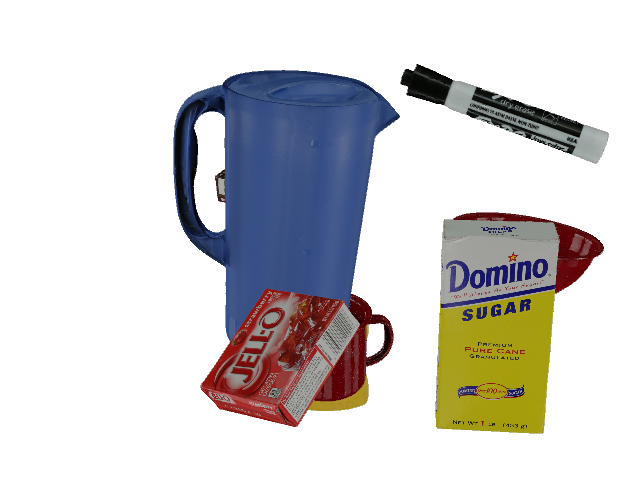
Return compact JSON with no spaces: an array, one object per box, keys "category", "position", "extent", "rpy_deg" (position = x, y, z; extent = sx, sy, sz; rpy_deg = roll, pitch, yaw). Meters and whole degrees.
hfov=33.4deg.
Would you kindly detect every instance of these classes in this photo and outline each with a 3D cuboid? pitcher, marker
[{"category":"pitcher","position":[-0.034,-0.022,0.925],"extent":[0.149,0.243,0.144],"rpy_deg":[19,24,34]},{"category":"marker","position":[0.104,-0.073,0.609],"extent":[0.121,0.020,0.020],"rpy_deg":[21,2,6]}]

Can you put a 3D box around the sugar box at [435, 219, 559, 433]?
[{"category":"sugar box","position":[0.144,0.072,0.884],"extent":[0.093,0.176,0.048],"rpy_deg":[1,22,6]}]

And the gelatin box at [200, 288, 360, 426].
[{"category":"gelatin box","position":[-0.027,0.076,0.708],"extent":[0.073,0.089,0.030],"rpy_deg":[6,-39,42]}]

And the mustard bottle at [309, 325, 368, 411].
[{"category":"mustard bottle","position":[0.016,0.131,1.427],"extent":[0.096,0.192,0.058],"rpy_deg":[-2,18,-6]}]

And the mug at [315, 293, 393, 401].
[{"category":"mug","position":[0.017,0.105,1.068],"extent":[0.117,0.081,0.093],"rpy_deg":[-8,27,-14]}]

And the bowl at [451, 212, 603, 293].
[{"category":"bowl","position":[0.214,0.018,1.131],"extent":[0.162,0.055,0.162],"rpy_deg":[6,17,-2]}]

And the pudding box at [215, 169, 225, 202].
[{"category":"pudding box","position":[-0.064,-0.077,1.323],"extent":[0.090,0.039,0.113],"rpy_deg":[13,34,23]}]
